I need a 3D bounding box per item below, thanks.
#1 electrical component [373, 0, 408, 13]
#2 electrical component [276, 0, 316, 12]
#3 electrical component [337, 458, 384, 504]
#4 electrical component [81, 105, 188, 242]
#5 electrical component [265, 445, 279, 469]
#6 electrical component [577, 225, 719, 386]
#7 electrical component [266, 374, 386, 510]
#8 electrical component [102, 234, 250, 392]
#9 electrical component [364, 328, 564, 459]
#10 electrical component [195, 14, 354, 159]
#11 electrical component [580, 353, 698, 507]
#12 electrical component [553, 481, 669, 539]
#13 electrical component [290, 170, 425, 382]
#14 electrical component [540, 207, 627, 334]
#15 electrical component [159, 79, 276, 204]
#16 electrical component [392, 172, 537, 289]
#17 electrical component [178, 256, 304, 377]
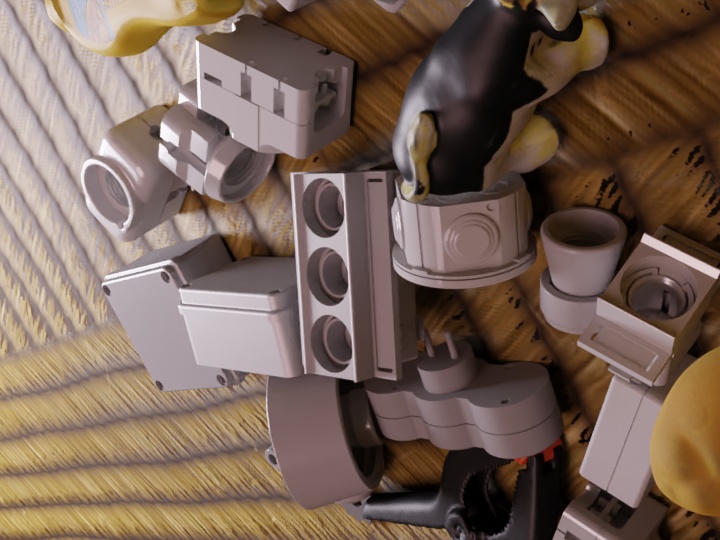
[{"bbox_3d":[0.002,-0.187,0.518,0.100,0.048,0.099,41,109,15],"label":"electrical component"},{"bbox_3d":[-0.054,-0.177,0.587,0.066,0.077,0.047,44,140,11],"label":"electrical component"},{"bbox_3d":[-0.008,0.157,0.821,0.043,0.043,0.062,40,140,15],"label":"electrical component"},{"bbox_3d":[-0.164,-0.068,0.793,0.053,0.059,0.095,45,141,9],"label":"electrical component"},{"bbox_3d":[-0.045,0.127,0.820,0.048,0.062,0.048,25,134,30],"label":"electrical component"},{"bbox_3d":[0.149,0.023,0.546,0.042,0.081,0.063,31,159,25],"label":"electrical component"},{"bbox_3d":[-0.016,0.106,0.745,0.060,0.108,0.108,-14,112,13],"label":"electrical component"},{"bbox_3d":[-0.135,0.036,0.844,0.109,0.056,0.108,-11,110,48],"label":"electrical component"},{"bbox_3d":[0.058,0.070,0.682,0.138,0.052,0.073,1,119,44],"label":"electrical component"},{"bbox_3d":[-0.053,-0.110,0.659,0.089,0.050,0.055,29,136,26],"label":"electrical component"},{"bbox_3d":[0.173,0.093,0.591,0.076,0.047,0.083,31,136,25],"label":"electrical component"},{"bbox_3d":[0.153,0.177,0.671,0.056,0.050,0.089,32,137,24],"label":"electrical component"},{"bbox_3d":[0.000,0.000,0.655,0.079,0.063,0.121,4,101,43],"label":"electrical component"},{"bbox_3d":[0.119,0.001,0.576,0.045,0.045,0.055,21,132,33],"label":"electrical component"},{"bbox_3d":[-0.094,-0.081,0.716,0.057,0.058,0.078,39,139,21],"label":"electrical component"},{"bbox_3d":[0.056,-0.026,0.592,0.080,0.080,0.051,14,122,38],"label":"electrical component"},{"bbox_3d":[-0.063,0.029,0.748,0.113,0.078,0.057,2,112,44],"label":"electrical component"}]
